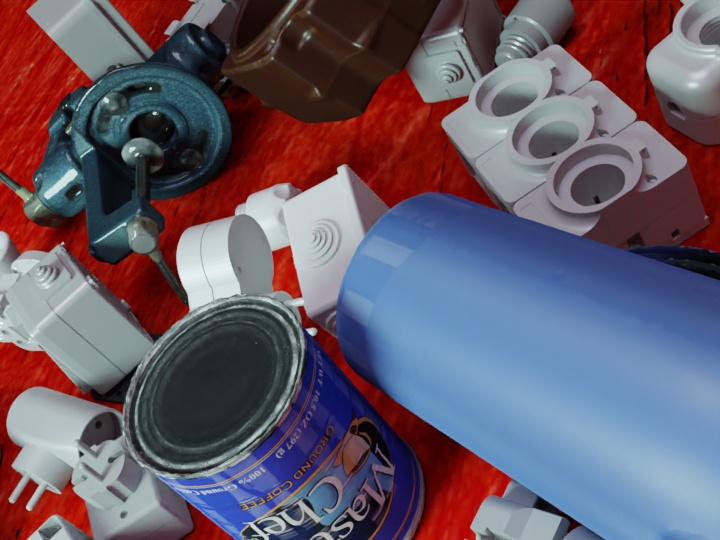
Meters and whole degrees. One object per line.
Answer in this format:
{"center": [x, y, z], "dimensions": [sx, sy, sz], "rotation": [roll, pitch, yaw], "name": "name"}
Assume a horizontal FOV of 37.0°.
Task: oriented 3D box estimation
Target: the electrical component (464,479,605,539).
{"center": [0.083, 0.142, 0.499], "dimensions": [0.057, 0.058, 0.078], "rotation": [9, 59, 41], "name": "electrical component"}

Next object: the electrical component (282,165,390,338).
{"center": [0.000, 0.000, 0.643], "dimensions": [0.048, 0.100, 0.099], "rotation": [-26, 55, 17], "name": "electrical component"}

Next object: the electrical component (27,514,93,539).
{"center": [-0.175, 0.214, 0.602], "dimensions": [0.109, 0.056, 0.109], "rotation": [-44, 44, -8], "name": "electrical component"}

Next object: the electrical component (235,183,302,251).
{"center": [-0.068, -0.033, 0.756], "dimensions": [0.062, 0.043, 0.043], "rotation": [-18, 46, 21], "name": "electrical component"}

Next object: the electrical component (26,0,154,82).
{"center": [-0.229, -0.201, 0.952], "dimensions": [0.057, 0.113, 0.078], "rotation": [-44, 43, -3], "name": "electrical component"}

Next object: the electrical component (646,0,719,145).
{"center": [0.222, -0.130, 0.641], "dimensions": [0.095, 0.059, 0.053], "rotation": [-40, 43, -3], "name": "electrical component"}

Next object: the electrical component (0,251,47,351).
{"center": [-0.242, 0.023, 0.809], "dimensions": [0.078, 0.058, 0.057], "rotation": [-3, 55, 30], "name": "electrical component"}

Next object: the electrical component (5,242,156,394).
{"center": [-0.197, 0.033, 0.735], "dimensions": [0.061, 0.096, 0.062], "rotation": [-43, 44, -6], "name": "electrical component"}

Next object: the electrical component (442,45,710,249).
{"center": [0.123, -0.063, 0.646], "dimensions": [0.089, 0.061, 0.150], "rotation": [-34, 43, 3], "name": "electrical component"}

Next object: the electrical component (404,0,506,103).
{"center": [0.061, -0.167, 0.774], "dimensions": [0.061, 0.061, 0.096], "rotation": [-7, 51, 28], "name": "electrical component"}

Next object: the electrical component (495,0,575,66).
{"center": [0.118, -0.163, 0.750], "dimensions": [0.040, 0.040, 0.078], "rotation": [19, 66, 42], "name": "electrical component"}

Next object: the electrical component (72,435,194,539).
{"center": [-0.146, 0.127, 0.643], "dimensions": [0.047, 0.076, 0.065], "rotation": [-34, 43, 3], "name": "electrical component"}

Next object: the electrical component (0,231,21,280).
{"center": [-0.278, 0.003, 0.850], "dimensions": [0.045, 0.055, 0.045], "rotation": [-18, 46, 19], "name": "electrical component"}

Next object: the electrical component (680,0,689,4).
{"center": [0.233, -0.176, 0.690], "dimensions": [0.040, 0.040, 0.046], "rotation": [-31, 48, 6], "name": "electrical component"}

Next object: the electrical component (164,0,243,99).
{"center": [-0.111, -0.214, 0.924], "dimensions": [0.079, 0.063, 0.121], "rotation": [9, 59, 38], "name": "electrical component"}

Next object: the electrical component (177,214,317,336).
{"center": [-0.060, 0.034, 0.649], "dimensions": [0.074, 0.052, 0.138], "rotation": [-12, 84, 25], "name": "electrical component"}

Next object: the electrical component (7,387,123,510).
{"center": [-0.202, 0.121, 0.708], "dimensions": [0.077, 0.044, 0.079], "rotation": [9, 59, 37], "name": "electrical component"}
